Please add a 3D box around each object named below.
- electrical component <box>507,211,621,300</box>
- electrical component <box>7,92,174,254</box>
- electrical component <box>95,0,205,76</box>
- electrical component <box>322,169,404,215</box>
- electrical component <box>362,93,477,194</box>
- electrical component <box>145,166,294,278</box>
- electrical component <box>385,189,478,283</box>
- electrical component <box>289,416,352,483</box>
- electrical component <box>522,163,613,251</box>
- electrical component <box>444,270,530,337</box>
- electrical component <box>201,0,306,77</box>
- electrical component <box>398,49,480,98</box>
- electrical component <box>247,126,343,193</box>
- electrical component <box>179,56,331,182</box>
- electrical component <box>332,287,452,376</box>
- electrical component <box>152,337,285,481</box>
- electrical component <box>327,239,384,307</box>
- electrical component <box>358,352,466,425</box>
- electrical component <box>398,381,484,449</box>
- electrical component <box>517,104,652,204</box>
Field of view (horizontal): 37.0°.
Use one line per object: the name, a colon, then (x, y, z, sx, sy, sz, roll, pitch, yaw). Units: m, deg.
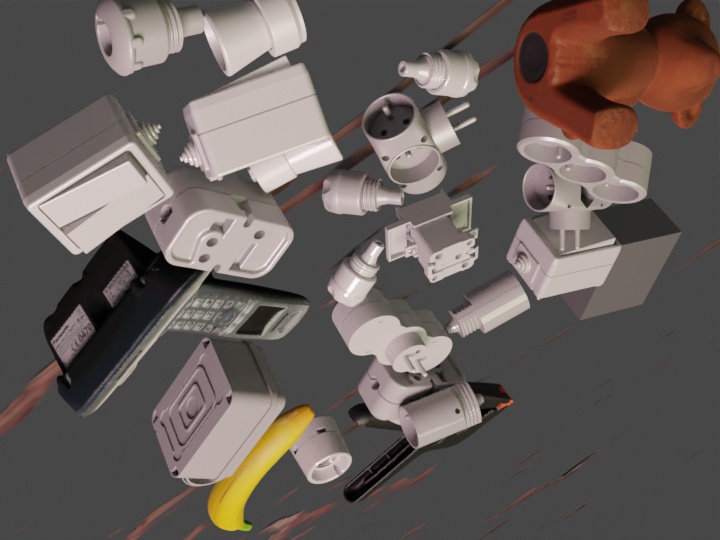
electrical component: (0.188, -0.019, 1.015, 0.096, 0.061, 0.061, -11, 139, -27)
electrical component: (-0.168, -0.063, 0.701, 0.096, 0.061, 0.061, -32, 144, 0)
electrical component: (-0.126, -0.146, 0.650, 0.062, 0.048, 0.048, -20, 143, -28)
electrical component: (0.003, -0.059, 0.834, 0.061, 0.035, 0.035, 7, 146, 16)
electrical component: (0.051, -0.104, 0.824, 0.079, 0.044, 0.077, -26, 145, 9)
electrical component: (-0.104, -0.037, 0.780, 0.095, 0.059, 0.053, 11, 126, -44)
electrical component: (0.065, -0.027, 0.913, 0.081, 0.063, 0.042, -22, 142, -13)
electrical component: (-0.040, 0.185, 1.099, 0.055, 0.047, 0.055, -20, 143, -16)
electrical component: (0.189, -0.057, 0.968, 0.077, 0.043, 0.079, -4, 96, -33)
electrical component: (0.120, 0.038, 1.048, 0.081, 0.043, 0.043, -29, 144, -4)
electrical component: (-0.067, -0.154, 0.682, 0.055, 0.045, 0.045, -25, 144, -10)
electrical component: (0.056, -0.146, 0.792, 0.061, 0.035, 0.035, -1, 134, -33)
electrical component: (-0.051, -0.085, 0.781, 0.065, 0.044, 0.044, -28, 144, 3)
electrical component: (-0.077, -0.099, 0.714, 0.096, 0.062, 0.061, -21, 99, -11)
electrical component: (0.039, 0.070, 0.999, 0.052, 0.073, 0.138, -46, 142, 18)
electrical component: (-0.124, 0.122, 0.938, 0.057, 0.078, 0.113, 11, 126, -41)
electrical component: (0.000, 0.000, 0.923, 0.035, 0.035, 0.061, 10, 124, -43)
electrical component: (0.050, 0.116, 1.079, 0.095, 0.053, 0.059, 0, 133, -37)
electrical component: (0.083, 0.139, 1.044, 0.081, 0.043, 0.043, -20, 142, -17)
electrical component: (0.194, -0.115, 0.909, 0.138, 0.073, 0.052, 23, 161, -33)
